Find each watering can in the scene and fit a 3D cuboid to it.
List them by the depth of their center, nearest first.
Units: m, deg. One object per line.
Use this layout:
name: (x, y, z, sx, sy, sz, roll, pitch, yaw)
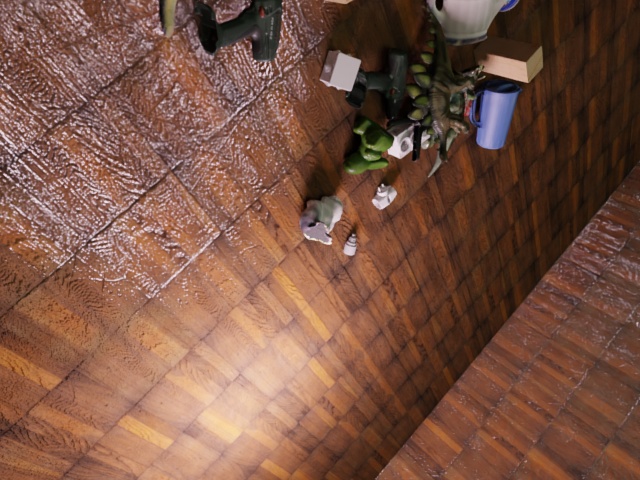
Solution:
watering can: (0.493, -0.712, 1.577, 0.348, 0.106, 0.219, -7, 134, -5)

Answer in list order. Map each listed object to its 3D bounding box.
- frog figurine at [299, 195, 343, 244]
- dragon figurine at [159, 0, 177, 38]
frog figurine: (0.005, -0.080, 1.588, 0.135, 0.122, 0.163, 49, 42, -39)
dragon figurine: (-0.228, -0.623, 1.016, 0.246, 0.123, 0.400, -30, 141, -39)
